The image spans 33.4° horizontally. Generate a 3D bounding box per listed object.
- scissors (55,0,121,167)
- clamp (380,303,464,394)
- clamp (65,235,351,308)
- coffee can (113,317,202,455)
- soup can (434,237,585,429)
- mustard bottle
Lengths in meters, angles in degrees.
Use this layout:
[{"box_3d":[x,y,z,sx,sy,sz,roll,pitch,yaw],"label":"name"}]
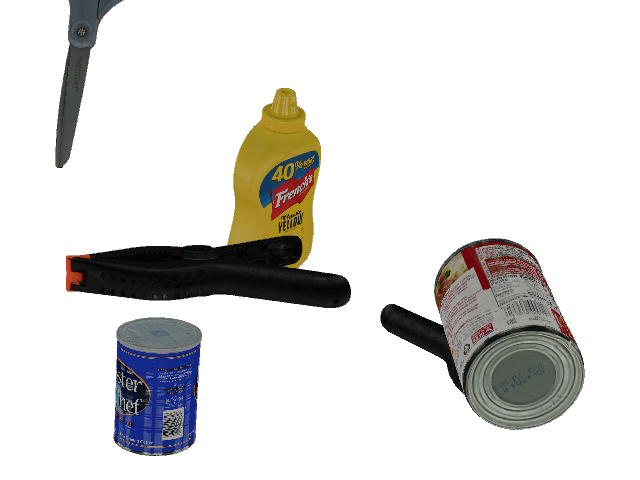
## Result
[{"box_3d":[-0.147,-0.152,0.743,0.096,0.202,0.016,-8,-12,-9],"label":"scissors"},{"box_3d":[0.144,0.093,0.921,0.120,0.039,0.172,-17,38,-26],"label":"clamp"},{"box_3d":[-0.086,0.025,0.821,0.209,0.036,0.165,-2,11,-21],"label":"clamp"},{"box_3d":[-0.200,0.177,1.307,0.103,0.140,0.103,4,16,-1],"label":"coffee can"},{"box_3d":[0.107,0.051,0.614,0.068,0.068,0.102,0,28,-4],"label":"soup can"},{"box_3d":[-0.042,-0.057,1.029,0.096,0.192,0.058,-23,43,-39],"label":"mustard bottle"}]
